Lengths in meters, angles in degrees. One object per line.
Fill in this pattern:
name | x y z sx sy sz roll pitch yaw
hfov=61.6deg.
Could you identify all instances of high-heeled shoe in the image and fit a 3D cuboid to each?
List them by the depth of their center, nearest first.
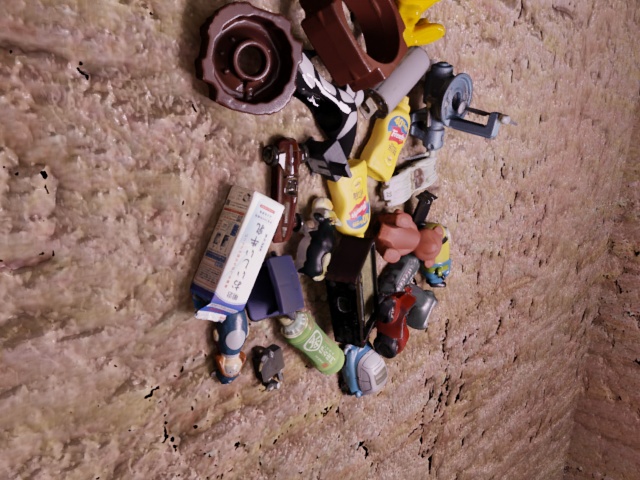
high-heeled shoe | -0.014 -0.244 1.000 0.145 0.086 0.248 -36 120 -31

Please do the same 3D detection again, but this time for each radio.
radio | 0.073 0.115 1.155 0.131 0.073 0.229 -60 150 -45

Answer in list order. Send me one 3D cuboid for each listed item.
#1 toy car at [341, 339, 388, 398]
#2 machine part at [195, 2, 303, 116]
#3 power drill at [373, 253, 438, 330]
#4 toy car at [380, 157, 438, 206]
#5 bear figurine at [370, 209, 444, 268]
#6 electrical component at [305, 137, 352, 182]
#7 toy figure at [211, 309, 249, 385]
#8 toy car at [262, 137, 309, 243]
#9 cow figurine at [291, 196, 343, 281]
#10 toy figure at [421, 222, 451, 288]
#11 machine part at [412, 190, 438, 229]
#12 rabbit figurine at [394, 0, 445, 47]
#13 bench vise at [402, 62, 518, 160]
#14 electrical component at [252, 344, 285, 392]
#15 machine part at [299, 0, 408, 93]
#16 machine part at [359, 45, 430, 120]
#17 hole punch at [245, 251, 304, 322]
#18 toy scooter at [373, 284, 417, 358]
toy car | 0.112 0.308 1.285 0.109 0.103 0.161 -31 125 -37
machine part | -0.114 -0.288 0.865 0.179 0.056 0.179 -8 110 -24
power drill | 0.207 0.155 1.362 0.207 0.086 0.232 39 72 -38
toy car | 0.214 -0.144 1.283 0.202 0.056 0.073 -32 124 -37
bear figurine | 0.219 0.005 1.252 0.196 0.132 0.120 19 96 -21
electrical component | 0.022 -0.153 1.034 0.048 0.119 0.074 -50 130 -23
toy figure | -0.167 0.201 0.994 0.064 0.058 0.154 5 101 -1
toy car | -0.064 -0.091 1.014 0.089 0.053 0.202 -11 109 -47
cow figurine | -0.003 -0.005 1.070 0.068 0.098 0.167 24 85 -41
toy figure | 0.303 0.041 1.417 0.089 0.082 0.180 -24 121 -42
machine part | 0.241 -0.057 1.329 0.084 0.039 0.138 -13 136 -39
rabbit figurine | 0.173 -0.460 1.106 0.162 0.122 0.173 11 117 -30
bench vise | 0.302 -0.270 1.192 0.129 0.241 0.223 -13 121 -45
electrical component | -0.102 0.257 1.086 0.078 0.045 0.102 -21 117 -39
machine part | 0.064 -0.390 0.983 0.201 0.087 0.201 55 47 -26
machine part | 0.162 -0.340 1.152 0.243 0.079 0.079 -51 133 -23
hole punch | -0.076 0.085 0.999 0.116 0.092 0.142 -12 81 -47
toy scooter | 0.178 0.178 1.242 0.135 0.075 0.183 -47 143 -38
